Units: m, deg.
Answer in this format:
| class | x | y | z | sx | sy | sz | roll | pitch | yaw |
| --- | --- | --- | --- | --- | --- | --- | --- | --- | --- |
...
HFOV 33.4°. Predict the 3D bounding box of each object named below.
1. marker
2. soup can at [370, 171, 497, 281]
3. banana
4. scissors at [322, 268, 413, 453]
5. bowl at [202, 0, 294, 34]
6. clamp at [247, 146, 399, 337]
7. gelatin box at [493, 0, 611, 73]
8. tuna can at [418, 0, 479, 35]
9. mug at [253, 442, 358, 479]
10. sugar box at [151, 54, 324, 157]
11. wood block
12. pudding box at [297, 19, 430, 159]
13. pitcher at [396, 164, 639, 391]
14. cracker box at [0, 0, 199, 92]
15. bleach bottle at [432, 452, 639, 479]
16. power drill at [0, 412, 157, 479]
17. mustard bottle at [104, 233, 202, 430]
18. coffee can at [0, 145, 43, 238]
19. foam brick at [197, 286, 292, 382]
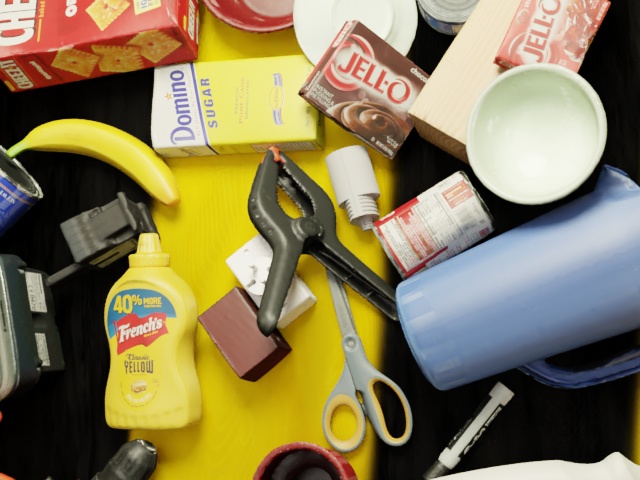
| class | x | y | z | sx | sy | sz | roll | pitch | yaw |
| --- | --- | --- | --- | --- | --- | --- | --- | --- | --- |
| marker | 0.137 | 0.185 | 1.001 | 0.020 | 0.020 | 0.121 | 39 | 90 | 16 |
| soup can | 0.109 | -0.012 | 1.019 | 0.102 | 0.068 | 0.068 | -32 | 75 | 5 |
| banana | -0.228 | -0.088 | 1.124 | 0.198 | 0.037 | 0.069 | 16 | 75 | 12 |
| scissors | 0.018 | 0.118 | 1.043 | 0.096 | 0.016 | 0.202 | -32 | 74 | 6 |
| bowl | -0.048 | -0.283 | 1.109 | 0.162 | 0.055 | 0.162 | -2 | 80 | 10 |
| clamp | -0.007 | 0.001 | 1.037 | 0.036 | 0.164 | 0.210 | -51 | 46 | 44 |
| gelatin box | 0.206 | -0.184 | 0.952 | 0.073 | 0.030 | 0.089 | 26 | 88 | 7 |
| tuna can | 0.139 | -0.252 | 1.073 | 0.086 | 0.033 | 0.086 | -2 | 79 | 12 |
| mug | 0.002 | 0.237 | 0.990 | 0.117 | 0.081 | 0.093 | 10 | 82 | 15 |
| sugar box | -0.085 | -0.137 | 1.098 | 0.176 | 0.048 | 0.093 | -2 | 79 | 11 |
| wood block | 0.182 | -0.175 | 1.020 | 0.091 | 0.090 | 0.206 | 33 | 89 | 17 |
| pudding box | 0.048 | -0.147 | 1.045 | 0.113 | 0.039 | 0.090 | 34 | 90 | -22 |
| pitcher | 0.201 | 0.055 | 0.962 | 0.243 | 0.145 | 0.149 | -23 | 60 | 12 |
| cracker box | -0.236 | -0.256 | 1.123 | 0.214 | 0.072 | 0.164 | -7 | 63 | 11 |
| bleach bottle | 0.187 | 0.238 | 0.953 | 0.251 | 0.068 | 0.102 | -18 | 96 | 8 |
| power drill | -0.274 | 0.232 | 1.038 | 0.187 | 0.057 | 0.184 | 36 | 94 | -4 |
| mustard bottle | -0.167 | 0.089 | 1.056 | 0.096 | 0.058 | 0.191 | -3 | 86 | 24 |
| coffee can | -0.377 | -0.032 | 1.117 | 0.140 | 0.102 | 0.103 | -44 | 74 | 2 |
| foam brick | -0.073 | 0.093 | 1.049 | 0.051 | 0.053 | 0.078 | -38 | 74 | 4 |
